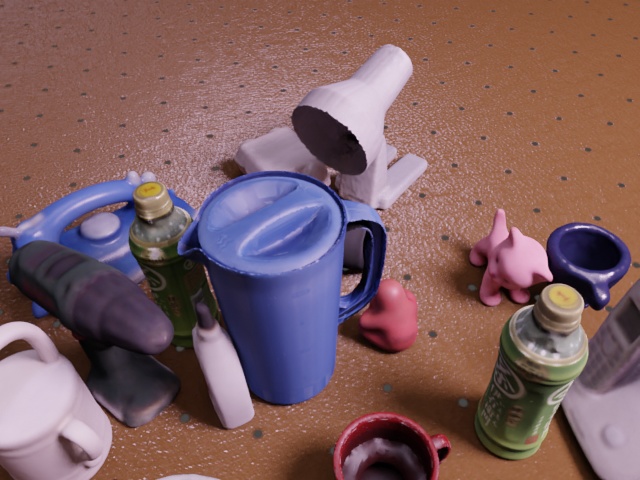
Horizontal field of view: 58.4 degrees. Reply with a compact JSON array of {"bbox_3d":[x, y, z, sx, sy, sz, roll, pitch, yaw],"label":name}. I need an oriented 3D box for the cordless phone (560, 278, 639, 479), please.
[{"bbox_3d":[0.300,0.131,0.535,0.094,0.185,0.147,-8,46,-5],"label":"cordless phone"}]

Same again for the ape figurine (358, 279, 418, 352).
[{"bbox_3d":[0.081,0.080,0.660,0.078,0.092,0.076,-14,47,-11],"label":"ape figurine"}]

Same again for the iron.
[{"bbox_3d":[-0.275,-0.020,0.737,0.259,0.141,0.118,-35,54,-28],"label":"iron"}]

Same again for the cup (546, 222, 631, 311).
[{"bbox_3d":[0.309,0.051,0.677,0.091,0.095,0.117,1,46,4],"label":"cup"}]

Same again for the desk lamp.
[{"bbox_3d":[0.063,-0.148,0.799,0.117,0.214,0.204,27,53,26],"label":"desk lamp"}]

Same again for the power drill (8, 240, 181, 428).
[{"bbox_3d":[-0.210,0.096,0.574,0.228,0.209,0.076,27,52,26],"label":"power drill"}]

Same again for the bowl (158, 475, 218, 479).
[{"bbox_3d":[-0.117,0.290,0.474,0.167,0.075,0.167,-1,46,1],"label":"bowl"}]

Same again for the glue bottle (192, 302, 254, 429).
[{"bbox_3d":[-0.103,0.118,0.573,0.037,0.173,0.078,-23,49,-19],"label":"glue bottle"}]

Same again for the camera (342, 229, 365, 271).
[{"bbox_3d":[0.007,0.003,0.732,0.136,0.101,0.143,10,47,12],"label":"camera"}]

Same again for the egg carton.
[{"bbox_3d":[-0.056,-0.108,0.865,0.107,0.069,0.150,-27,51,-22],"label":"egg carton"}]

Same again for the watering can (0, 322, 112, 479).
[{"bbox_3d":[-0.279,0.151,0.532,0.172,0.194,0.101,3,46,5],"label":"watering can"}]

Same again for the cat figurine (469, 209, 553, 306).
[{"bbox_3d":[0.231,0.018,0.696,0.067,0.118,0.127,-4,45,-1],"label":"cat figurine"}]
